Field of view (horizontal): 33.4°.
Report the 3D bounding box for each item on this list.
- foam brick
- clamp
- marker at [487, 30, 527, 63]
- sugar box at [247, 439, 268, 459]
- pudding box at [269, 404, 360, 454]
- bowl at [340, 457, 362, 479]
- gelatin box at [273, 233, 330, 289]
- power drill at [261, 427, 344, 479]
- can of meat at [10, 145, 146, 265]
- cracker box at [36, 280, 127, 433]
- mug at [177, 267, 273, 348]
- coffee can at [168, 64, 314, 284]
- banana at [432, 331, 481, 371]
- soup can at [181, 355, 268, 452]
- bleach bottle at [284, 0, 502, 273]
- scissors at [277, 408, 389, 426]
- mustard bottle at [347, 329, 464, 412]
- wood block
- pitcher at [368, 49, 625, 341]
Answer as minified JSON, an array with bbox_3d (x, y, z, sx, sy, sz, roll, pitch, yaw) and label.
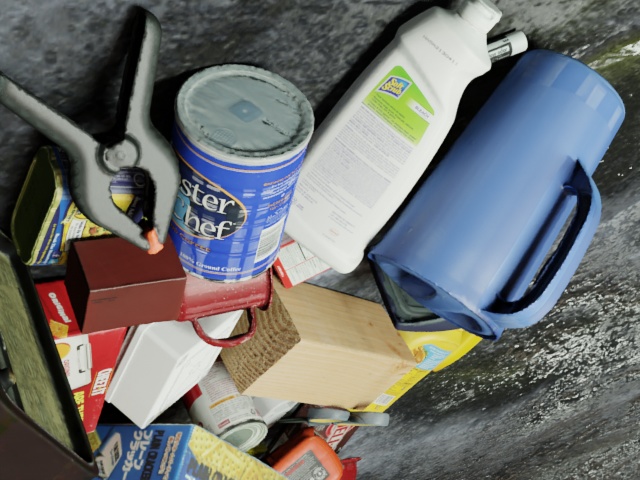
[{"bbox_3d":[-0.147,0.031,0.808,0.078,0.051,0.053,-6,139,-27],"label":"foam brick"},{"bbox_3d":[-0.137,-0.073,0.744,0.120,0.039,0.171,-30,123,-6],"label":"clamp"},{"bbox_3d":[0.122,-0.152,0.916,0.121,0.020,0.020,-23,147,-13],"label":"marker"},{"bbox_3d":[-0.152,0.281,1.262,0.176,0.048,0.093,-42,149,22],"label":"sugar box"},{"bbox_3d":[-0.001,0.240,1.333,0.089,0.039,0.114,0,137,-42],"label":"pudding box"},{"bbox_3d":[-0.019,0.324,1.367,0.162,0.055,0.162,-13,165,-4],"label":"bowl"},{"bbox_3d":[-0.006,0.001,1.010,0.089,0.030,0.073,-26,148,-2],"label":"gelatin box"},{"bbox_3d":[-0.055,0.274,1.174,0.184,0.057,0.188,-40,180,-16],"label":"power drill"},{"bbox_3d":[-0.179,-0.025,0.811,0.083,0.057,0.102,-1,137,-36],"label":"can of meat"},{"bbox_3d":[-0.287,0.115,0.901,0.213,0.072,0.164,-9,143,-32],"label":"cracker box"},{"bbox_3d":[-0.091,0.035,0.916,0.081,0.117,0.093,-11,172,-19],"label":"mug"},{"bbox_3d":[-0.068,-0.049,0.824,0.102,0.103,0.140,-14,144,-25],"label":"coffee can"},{"bbox_3d":[0.192,0.088,1.281,0.069,0.037,0.198,-16,150,-38],"label":"banana"},{"bbox_3d":[-0.103,0.164,1.087,0.068,0.102,0.068,-21,147,-15],"label":"soup can"},{"bbox_3d":[0.063,-0.093,0.881,0.251,0.102,0.068,-49,-172,25],"label":"bleach bottle"},{"bbox_3d":[-0.013,0.199,1.195,0.202,0.016,0.096,-9,161,43],"label":"scissors"},{"bbox_3d":[0.107,0.131,1.254,0.192,0.058,0.096,-42,145,18],"label":"mustard bottle"},{"bbox_3d":[-0.005,0.108,1.104,0.091,0.090,0.205,-44,146,21],"label":"wood block"},{"bbox_3d":[0.167,-0.039,0.927,0.243,0.149,0.145,-55,175,-7],"label":"pitcher"}]
